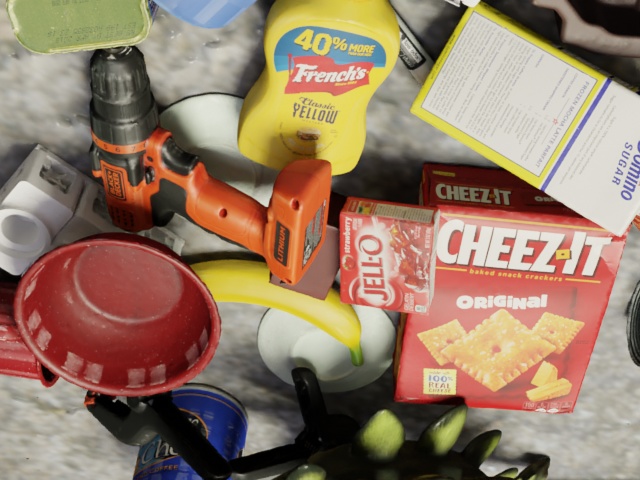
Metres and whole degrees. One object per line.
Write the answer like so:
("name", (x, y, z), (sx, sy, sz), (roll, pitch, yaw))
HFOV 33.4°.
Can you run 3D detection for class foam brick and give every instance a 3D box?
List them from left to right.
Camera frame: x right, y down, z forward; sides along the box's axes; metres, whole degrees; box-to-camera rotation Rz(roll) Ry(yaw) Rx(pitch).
("foam brick", (-0.006, 0.001, 0.888), (0.053, 0.051, 0.078), (19, 126, -10))

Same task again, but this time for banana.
("banana", (-0.044, 0.053, 0.929), (0.197, 0.037, 0.070), (21, 107, -3))

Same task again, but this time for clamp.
("clamp", (-0.151, 0.126, 0.954), (0.036, 0.164, 0.210), (-3, 178, -40))
("clamp", (-0.014, 0.201, 1.012), (0.120, 0.039, 0.171), (-45, 133, -3))

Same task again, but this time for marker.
("marker", (0.047, -0.163, 0.780), (0.020, 0.020, 0.121), (-30, 120, 23))

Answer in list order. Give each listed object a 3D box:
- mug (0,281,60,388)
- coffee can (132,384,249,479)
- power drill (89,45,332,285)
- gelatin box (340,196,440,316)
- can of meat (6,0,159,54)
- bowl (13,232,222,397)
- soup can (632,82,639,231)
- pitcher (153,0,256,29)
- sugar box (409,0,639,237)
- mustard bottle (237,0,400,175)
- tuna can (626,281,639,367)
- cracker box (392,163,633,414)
("mug", (-0.270, 0.078, 0.926), (0.081, 0.117, 0.093), (7, 90, 4))
("coffee can", (-0.125, 0.221, 1.006), (0.103, 0.140, 0.103), (2, 127, 2))
("power drill", (-0.085, -0.053, 0.793), (0.188, 0.057, 0.184), (23, 144, 15))
("gelatin box", (0.053, 0.014, 0.832), (0.073, 0.030, 0.089), (8, 125, 12))
("can of meat", (-0.159, -0.173, 0.742), (0.102, 0.084, 0.057), (-6, 127, 7))
("bowl", (-0.157, 0.049, 0.849), (0.162, 0.055, 0.162), (1, 127, 1))
("soup can", (0.244, -0.058, 0.800), (0.069, 0.068, 0.102), (-36, 94, 26))
("pitcher", (-0.029, -0.250, 0.653), (0.243, 0.144, 0.149), (-38, 77, 30))
("sugar box", (0.163, -0.088, 0.758), (0.176, 0.048, 0.093), (33, 110, 10))
("mustard bottle", (0.005, -0.132, 0.763), (0.096, 0.058, 0.192), (10, 135, -11))
("tuna can", (0.293, 0.068, 0.902), (0.033, 0.086, 0.086), (10, 127, -6))
("cracker box", (0.154, 0.048, 0.902), (0.164, 0.072, 0.214), (5, 127, -1))
